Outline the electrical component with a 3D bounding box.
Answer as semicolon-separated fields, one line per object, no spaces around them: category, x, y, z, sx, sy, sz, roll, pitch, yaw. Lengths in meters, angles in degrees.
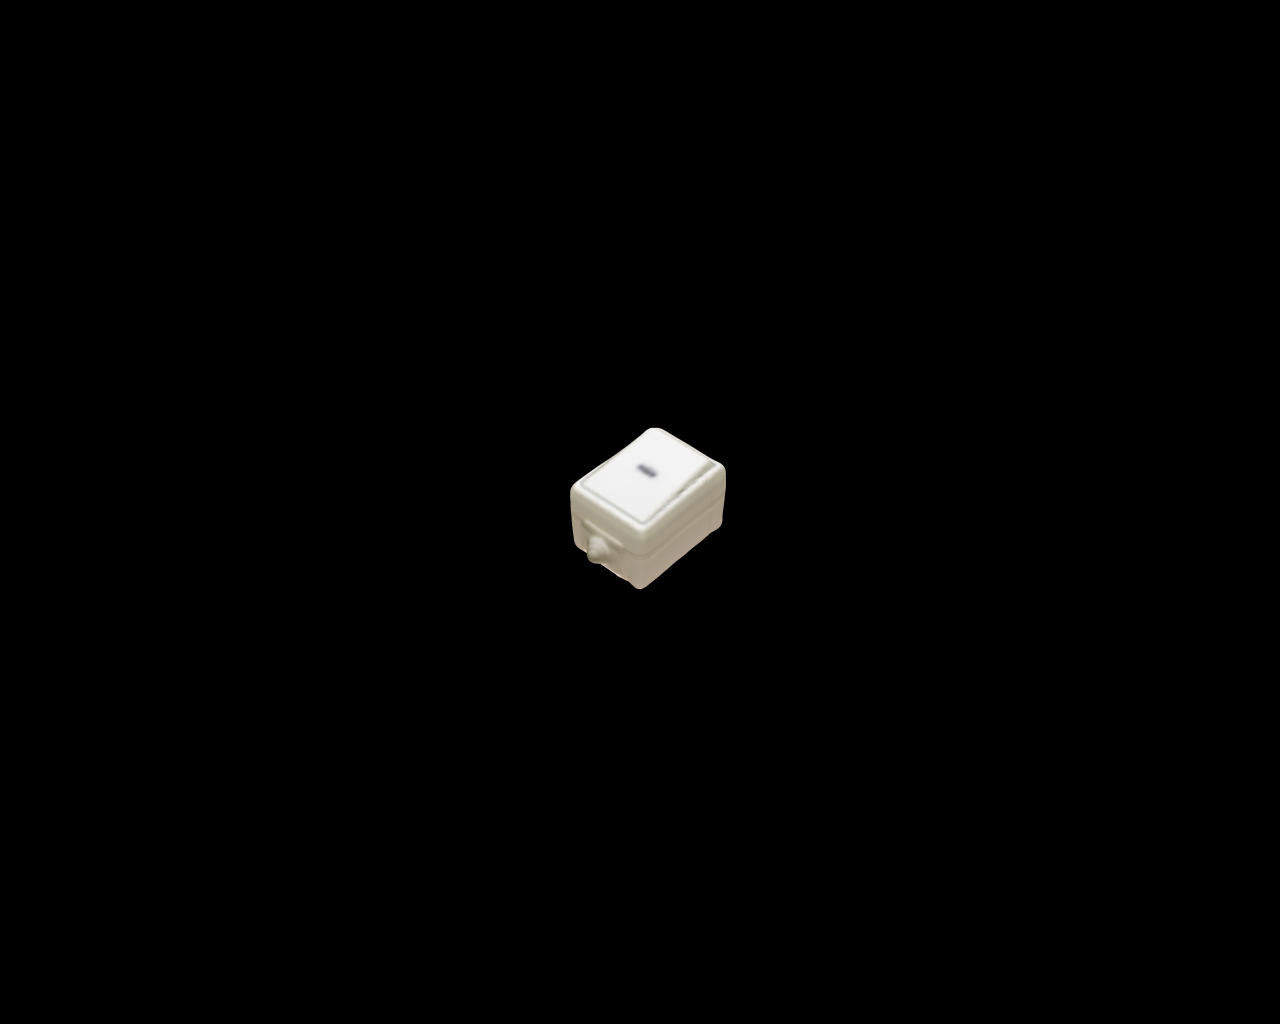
electrical component;0.001;-0.003;0.650;0.062;0.061;0.096;33;54;29
